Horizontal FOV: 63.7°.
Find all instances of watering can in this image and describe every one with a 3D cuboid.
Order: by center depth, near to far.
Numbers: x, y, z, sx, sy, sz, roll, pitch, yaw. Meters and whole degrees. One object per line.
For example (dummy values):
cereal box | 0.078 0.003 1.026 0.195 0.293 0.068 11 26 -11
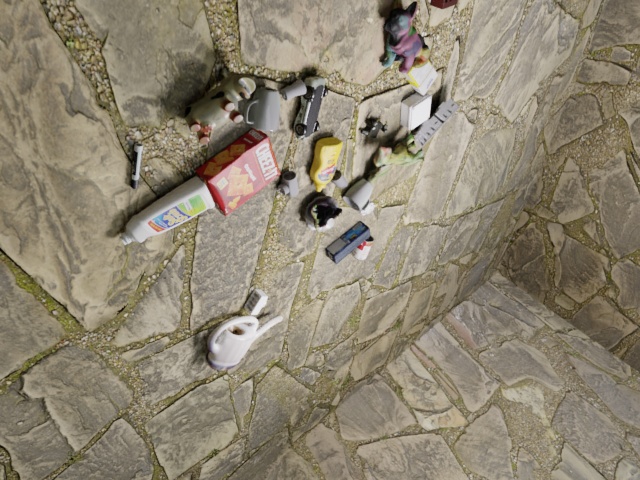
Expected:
watering can | -0.291 0.373 1.919 0.347 0.105 0.222 5 119 -53

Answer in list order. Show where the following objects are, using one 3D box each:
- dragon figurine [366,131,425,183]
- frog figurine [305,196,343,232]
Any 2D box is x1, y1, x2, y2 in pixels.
dragon figurine | 0.277 -0.295 1.978 0.242 0.123 0.407 -29 168 5
frog figurine | 0.006 -0.093 1.850 0.138 0.122 0.159 -58 -175 -3
